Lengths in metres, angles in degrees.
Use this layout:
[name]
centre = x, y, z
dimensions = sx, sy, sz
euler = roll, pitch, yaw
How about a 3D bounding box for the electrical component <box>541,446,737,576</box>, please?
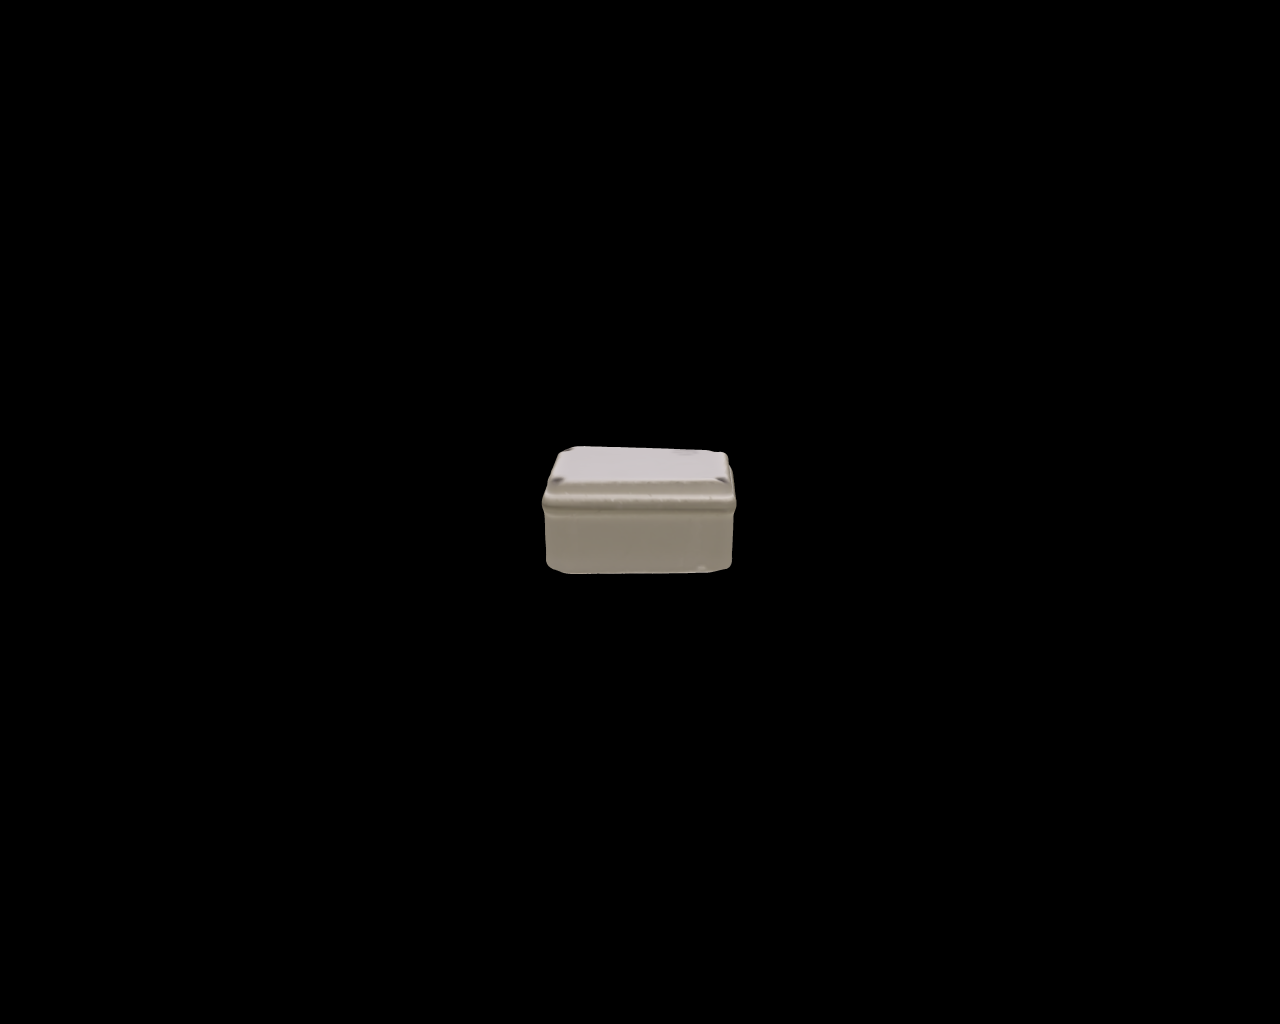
[electrical component]
centre = 0.001, -0.003, 0.650
dimensions = 0.113, 0.057, 0.078
euler = 1, 20, 2
